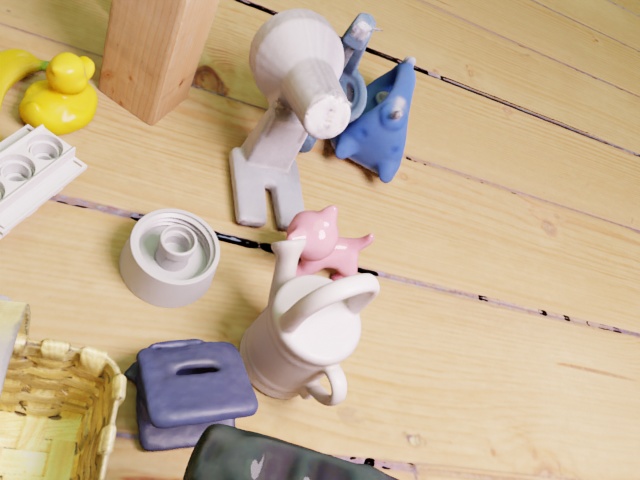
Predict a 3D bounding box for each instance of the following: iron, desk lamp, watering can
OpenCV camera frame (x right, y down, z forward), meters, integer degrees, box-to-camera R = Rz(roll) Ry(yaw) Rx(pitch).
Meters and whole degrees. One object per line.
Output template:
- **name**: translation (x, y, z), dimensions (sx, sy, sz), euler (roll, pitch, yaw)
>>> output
- **iron**: translation (0.109, -0.217, 0.903), dimensions (0.119, 0.141, 0.258), euler (27, 50, -10)
- **desk lamp**: translation (-0.035, -0.152, 0.729), dimensions (0.118, 0.213, 0.203), euler (5, 56, -26)
- **watering can**: translation (-0.012, 0.080, 0.594), dimensions (0.173, 0.193, 0.101), euler (49, 49, 9)

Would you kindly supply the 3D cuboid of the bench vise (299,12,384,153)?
- **bench vise**: translation (0.019, -0.257, 0.828), dimensions (0.122, 0.219, 0.207), euler (16, 52, -19)

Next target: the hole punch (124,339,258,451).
- **hole punch**: translation (-0.126, 0.142, 0.557), dimensions (0.109, 0.091, 0.101), euler (1, 58, -28)

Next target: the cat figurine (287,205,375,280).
- **cat figurine**: translation (0.007, 0.003, 0.709), dimensions (0.128, 0.117, 0.067), euler (7, 55, -25)

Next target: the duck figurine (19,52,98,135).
- **duck figurine**: translation (-0.308, -0.182, 0.684), dimensions (0.077, 0.086, 0.105), euler (36, 48, -2)

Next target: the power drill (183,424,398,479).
- **power drill**: translation (-0.011, 0.232, 0.480), dimensions (0.230, 0.208, 0.075), euler (26, 50, -11)
